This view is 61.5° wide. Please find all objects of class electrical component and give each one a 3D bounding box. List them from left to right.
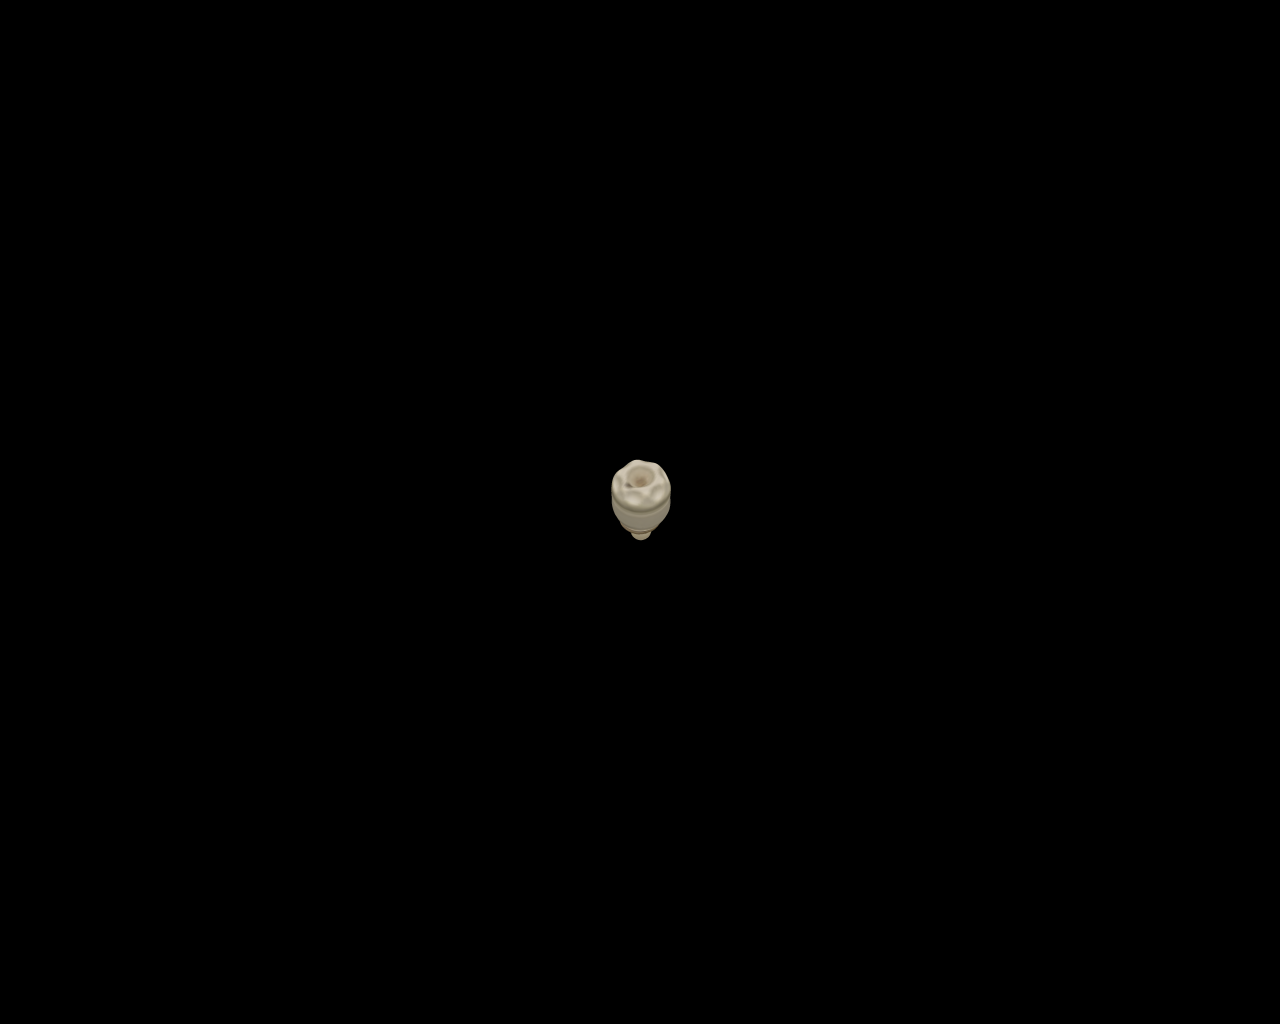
[{"bbox_3d":[0.001,-0.003,0.650,0.035,0.035,0.061,0,-38,0],"label":"electrical component"}]
